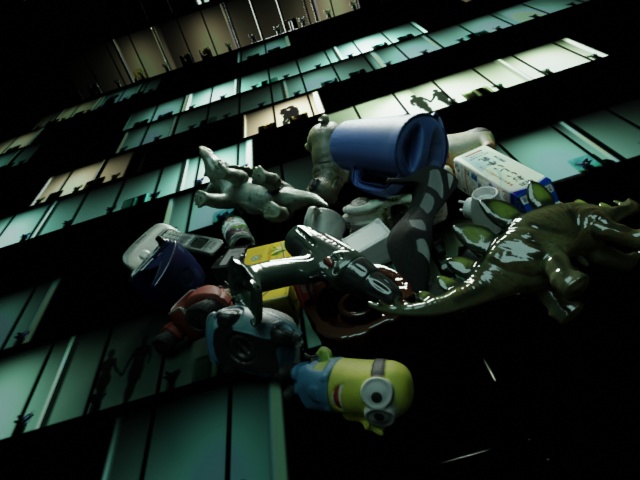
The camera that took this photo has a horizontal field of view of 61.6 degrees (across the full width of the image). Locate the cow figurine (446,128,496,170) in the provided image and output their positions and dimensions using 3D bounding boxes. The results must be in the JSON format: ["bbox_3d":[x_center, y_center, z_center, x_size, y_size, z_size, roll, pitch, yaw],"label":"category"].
[{"bbox_3d":[0.279,-0.197,1.167,0.195,0.085,0.127,-9,39,19],"label":"cow figurine"}]

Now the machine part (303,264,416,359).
[{"bbox_3d":[0.064,0.110,0.846,0.179,0.056,0.179,-13,32,8],"label":"machine part"}]

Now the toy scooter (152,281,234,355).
[{"bbox_3d":[-0.206,0.120,0.932,0.184,0.075,0.135,-32,14,32],"label":"toy scooter"}]

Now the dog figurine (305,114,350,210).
[{"bbox_3d":[0.010,-0.171,1.194,0.121,0.172,0.191,-17,24,22],"label":"dog figurine"}]

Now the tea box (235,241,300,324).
[{"bbox_3d":[-0.086,0.078,0.958,0.098,0.068,0.170,-13,34,8],"label":"tea box"}]

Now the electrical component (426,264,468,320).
[{"bbox_3d":[0.200,0.078,0.831,0.078,0.045,0.102,-8,34,14],"label":"electrical component"}]

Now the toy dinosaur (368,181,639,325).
[{"bbox_3d":[0.297,0.024,0.769,0.471,0.104,0.199,-25,46,-23],"label":"toy dinosaur"}]

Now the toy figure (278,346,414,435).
[{"bbox_3d":[0.035,0.191,0.718,0.180,0.082,0.089,0,39,31],"label":"toy figure"}]

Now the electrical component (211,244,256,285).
[{"bbox_3d":[-0.170,0.061,1.047,0.075,0.047,0.119,-4,34,24],"label":"electrical component"}]

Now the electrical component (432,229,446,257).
[{"bbox_3d":[0.187,0.008,0.965,0.063,0.021,0.094,-21,33,-2],"label":"electrical component"}]

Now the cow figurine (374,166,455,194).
[{"bbox_3d":[0.190,-0.122,1.115,0.168,0.068,0.098,10,48,43],"label":"cow figurine"}]

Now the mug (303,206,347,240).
[{"bbox_3d":[-0.002,-0.003,1.009,0.081,0.109,0.107,1,51,20],"label":"mug"}]

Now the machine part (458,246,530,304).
[{"bbox_3d":[0.281,0.044,0.844,0.084,0.039,0.139,-42,47,-18],"label":"machine part"}]

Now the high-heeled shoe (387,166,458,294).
[{"bbox_3d":[0.191,-0.020,0.909,0.145,0.086,0.249,3,63,-20],"label":"high-heeled shoe"}]

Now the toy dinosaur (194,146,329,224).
[{"bbox_3d":[-0.128,-0.098,1.192,0.405,0.131,0.192,20,9,24],"label":"toy dinosaur"}]

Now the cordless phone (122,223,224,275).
[{"bbox_3d":[-0.300,0.038,1.118,0.184,0.088,0.146,6,39,27],"label":"cordless phone"}]

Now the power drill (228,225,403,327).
[{"bbox_3d":[-0.020,0.056,0.805,0.207,0.085,0.232,-21,38,-26],"label":"power drill"}]

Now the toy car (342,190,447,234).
[{"bbox_3d":[0.141,-0.052,1.028,0.202,0.073,0.056,-11,32,12],"label":"toy car"}]

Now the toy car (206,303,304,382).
[{"bbox_3d":[-0.089,0.147,0.830,0.162,0.109,0.103,5,21,20],"label":"toy car"}]

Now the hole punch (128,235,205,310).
[{"bbox_3d":[-0.274,0.073,1.011,0.092,0.142,0.116,14,59,43],"label":"hole punch"}]
